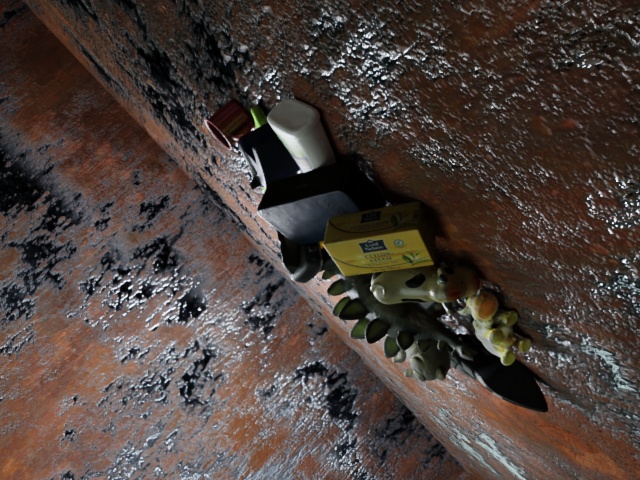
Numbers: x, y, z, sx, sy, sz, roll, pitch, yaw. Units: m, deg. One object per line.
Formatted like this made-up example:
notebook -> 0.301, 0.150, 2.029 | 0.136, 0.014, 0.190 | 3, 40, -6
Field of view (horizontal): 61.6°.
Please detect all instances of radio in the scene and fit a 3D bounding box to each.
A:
radio -> 0.002, -0.063, 1.013 | 0.230, 0.073, 0.131 | -9, 141, 44

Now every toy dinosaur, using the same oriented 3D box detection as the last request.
toy dinosaur -> 0.126, 0.122, 1.157 | 0.472, 0.198, 0.105 | 36, 162, 31

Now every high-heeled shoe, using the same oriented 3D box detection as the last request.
high-heeled shoe -> 0.377, 0.290, 1.160 | 0.249, 0.086, 0.145 | 44, 172, 31

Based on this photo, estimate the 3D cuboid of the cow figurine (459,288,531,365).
cow figurine -> 0.299, 0.140, 0.952 | 0.167, 0.068, 0.098 | 53, 172, -30

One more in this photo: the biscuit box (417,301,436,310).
biscuit box -> 0.160, 0.044, 1.061 | 0.203, 0.059, 0.063 | 45, -162, 8

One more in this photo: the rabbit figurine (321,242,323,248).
rabbit figurine -> -0.003, -0.004, 1.284 | 0.163, 0.122, 0.173 | 13, 175, 27

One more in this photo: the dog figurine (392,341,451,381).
dog figurine -> 0.228, 0.207, 1.222 | 0.173, 0.121, 0.190 | 20, 126, 52

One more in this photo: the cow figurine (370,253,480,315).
cow figurine -> 0.182, 0.075, 0.948 | 0.195, 0.127, 0.085 | -5, 107, 28

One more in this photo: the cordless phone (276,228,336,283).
cordless phone -> 0.007, -0.001, 1.145 | 0.088, 0.184, 0.147 | 59, -166, -58

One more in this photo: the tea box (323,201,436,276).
tea box -> 0.103, 0.001, 0.921 | 0.170, 0.068, 0.098 | -10, 138, 27

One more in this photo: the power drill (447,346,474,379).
power drill -> 0.311, 0.291, 1.385 | 0.232, 0.086, 0.207 | 42, 172, 23

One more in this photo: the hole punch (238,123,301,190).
hole punch -> -0.086, -0.171, 1.075 | 0.092, 0.142, 0.115 | 19, 140, 57
